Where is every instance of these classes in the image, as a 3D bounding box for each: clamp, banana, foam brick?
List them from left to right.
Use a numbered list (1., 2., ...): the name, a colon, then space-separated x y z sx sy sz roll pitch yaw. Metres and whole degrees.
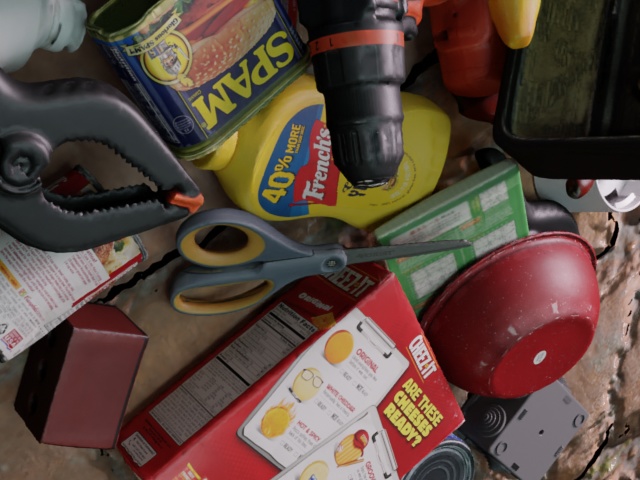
1. clamp: -0.153 -0.052 0.525 0.209 0.036 0.165 5 114 -29
2. foam brick: -0.147 0.081 0.654 0.051 0.053 0.078 10 103 -37
3. clamp: 0.142 0.006 0.831 0.171 0.039 0.120 27 110 -41
4. banana: 0.130 -0.213 0.642 0.037 0.070 0.198 14 97 -16

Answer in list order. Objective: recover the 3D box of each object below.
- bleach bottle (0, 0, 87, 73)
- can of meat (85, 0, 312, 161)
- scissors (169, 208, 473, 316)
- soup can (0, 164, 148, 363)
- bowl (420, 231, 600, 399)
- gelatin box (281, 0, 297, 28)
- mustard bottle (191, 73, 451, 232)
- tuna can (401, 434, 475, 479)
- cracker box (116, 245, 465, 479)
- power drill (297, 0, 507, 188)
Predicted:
1. bleach bottle: -0.226 -0.137 0.499 0.250 0.068 0.102 8 104 -39
2. can of meat: -0.065 -0.109 0.583 0.102 0.058 0.084 -43 126 -16
3. scissors: -0.004 0.001 0.682 0.202 0.016 0.096 -17 136 2
4. soup can: -0.158 0.014 0.606 0.102 0.069 0.068 -38 127 -15
5. bowl: 0.154 0.070 0.807 0.162 0.055 0.162 -18 140 -16
6. gelatin box: -0.057 -0.146 0.631 0.089 0.030 0.073 -12 117 -29
7. mustard bottle: -0.010 -0.057 0.683 0.191 0.058 0.096 5 120 -35
8. tuna can: 0.085 0.194 0.875 0.086 0.034 0.086 -14 117 -29
9. cracker box: -0.017 0.133 0.755 0.213 0.072 0.164 -39 128 -15
10. power drill: 0.057 -0.126 0.638 0.187 0.057 0.184 -9 94 -57
